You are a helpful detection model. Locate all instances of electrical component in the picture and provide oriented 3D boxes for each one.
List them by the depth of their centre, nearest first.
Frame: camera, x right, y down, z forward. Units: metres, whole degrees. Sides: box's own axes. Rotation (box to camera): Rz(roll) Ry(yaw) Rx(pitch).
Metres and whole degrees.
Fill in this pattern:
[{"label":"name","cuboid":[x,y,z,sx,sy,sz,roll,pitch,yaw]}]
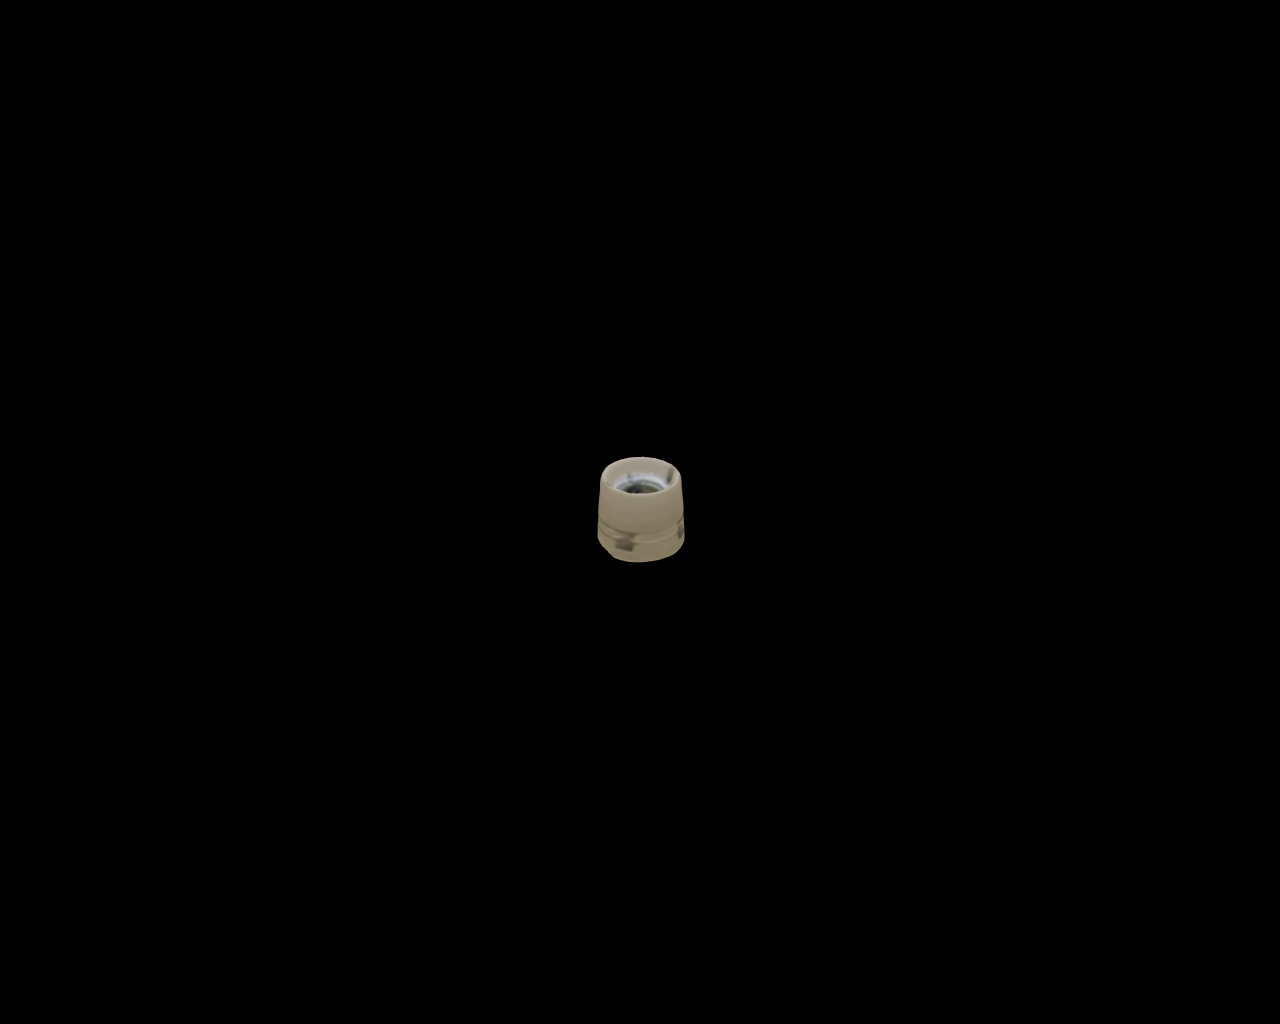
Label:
[{"label":"electrical component","cuboid":[0.001,-0.003,0.650,0.055,0.047,0.055,0,31,0]}]
